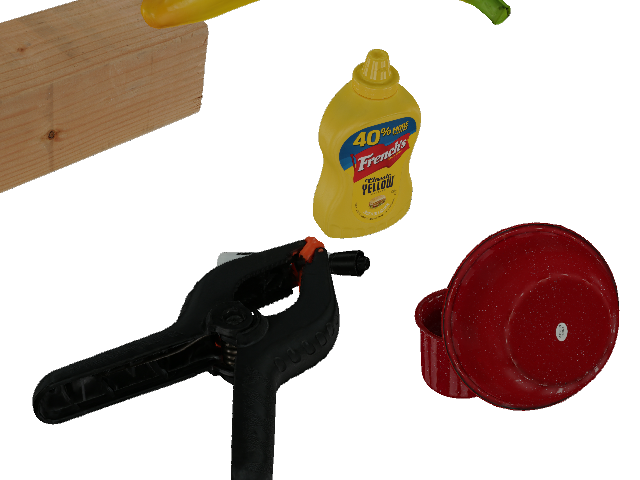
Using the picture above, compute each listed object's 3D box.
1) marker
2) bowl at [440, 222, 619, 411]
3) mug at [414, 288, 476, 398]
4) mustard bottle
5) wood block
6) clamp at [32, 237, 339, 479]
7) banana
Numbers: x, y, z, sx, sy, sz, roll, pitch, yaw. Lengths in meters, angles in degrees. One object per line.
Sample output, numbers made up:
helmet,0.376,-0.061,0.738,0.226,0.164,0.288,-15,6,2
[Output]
marker,-0.020,0.017,0.783,0.121,0.020,0.020,-1,0,27
bowl,0.183,0.068,0.871,0.162,0.162,0.055,0,8,-14
mug,0.150,0.101,1.103,0.093,0.081,0.117,16,39,28
mustard bottle,0.044,-0.091,0.975,0.096,0.192,0.058,-16,48,-19
wood block,-0.198,-0.127,0.856,0.090,0.091,0.205,37,46,27
clamp,-0.036,0.057,0.509,0.120,0.039,0.171,31,48,25
banana,0.002,-0.147,0.574,0.197,0.069,0.037,-4,-41,-7
